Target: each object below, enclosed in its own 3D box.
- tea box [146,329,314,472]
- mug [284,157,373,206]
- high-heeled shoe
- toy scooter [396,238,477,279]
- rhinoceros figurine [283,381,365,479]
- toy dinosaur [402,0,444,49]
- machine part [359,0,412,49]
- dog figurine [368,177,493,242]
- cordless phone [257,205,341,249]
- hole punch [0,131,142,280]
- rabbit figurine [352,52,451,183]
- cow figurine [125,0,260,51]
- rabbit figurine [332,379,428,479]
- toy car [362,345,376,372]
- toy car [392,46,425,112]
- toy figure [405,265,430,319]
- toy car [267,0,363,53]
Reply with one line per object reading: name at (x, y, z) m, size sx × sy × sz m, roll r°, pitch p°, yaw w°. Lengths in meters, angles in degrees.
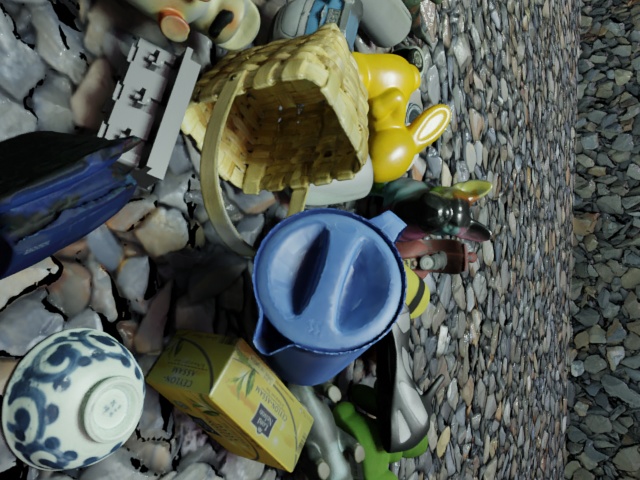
tea box at (-0.090, 0.172, 0.574) m, size 0.169 × 0.098 × 0.068 m, roll 56°, pitch 47°, yaw -36°
mug at (0.000, -0.096, 0.715) m, size 0.107 × 0.080 × 0.109 m, roll -18°, pitch 69°, yaw -30°
high-heeled shoe at (0.078, 0.165, 0.752) m, size 0.145 × 0.086 × 0.248 m, roll -38°, pitch 88°, yaw -29°
toy scooter at (0.195, 0.034, 0.947) m, size 0.184 × 0.135 × 0.075 m, roll -8°, pitch 98°, yaw -53°
rhinoceros figurine at (-0.005, 0.267, 0.695) m, size 0.073 × 0.112 × 0.190 m, roll -22°, pitch 97°, yaw -35°
toy dinosaur at (0.127, -0.468, 0.875) m, size 0.192 × 0.131 × 0.404 m, roll -46°, pitch 131°, yaw -29°
machine part at (0.072, -0.371, 0.822) m, size 0.243 × 0.079 × 0.079 m, roll 24°, pitch 71°, yaw -53°
dog figurine at (0.168, -0.047, 0.838) m, size 0.191 × 0.219 × 0.108 m, roll -4°, pitch 97°, yaw -54°
cordless phone at (-0.002, -0.003, 0.733) m, size 0.146 × 0.089 × 0.184 m, roll 58°, pitch 35°, yaw -37°
hole punch at (-0.207, -0.022, 0.400) m, size 0.142 × 0.116 × 0.092 m, roll -39°, pitch 129°, yaw -47°
rabbit figurine at (0.094, -0.163, 0.764) m, size 0.162 × 0.122 × 0.173 m, roll 1°, pitch 76°, yaw -21°
cow figurine at (-0.141, -0.242, 0.501) m, size 0.194 × 0.085 × 0.127 m, roll 25°, pitch 28°, yaw -37°
rabbit figurine at (0.087, 0.293, 0.814) m, size 0.170 × 0.121 × 0.159 m, roll 2°, pitch 66°, yaw -40°
toy car at (0.067, 0.154, 0.835) m, size 0.202 × 0.053 × 0.089 m, roll 34°, pitch 48°, yaw -49°
toy car at (0.118, -0.250, 0.888) m, size 0.056 × 0.074 × 0.202 m, roll 54°, pitch 49°, yaw -40°
toy figure at (0.106, 0.059, 0.843) m, size 0.180 × 0.089 × 0.082 m, roll 52°, pitch 12°, yaw -27°
toy car at (-0.014, -0.244, 0.670) m, size 0.103 × 0.161 × 0.109 m, roll 15°, pitch 81°, yaw -9°
